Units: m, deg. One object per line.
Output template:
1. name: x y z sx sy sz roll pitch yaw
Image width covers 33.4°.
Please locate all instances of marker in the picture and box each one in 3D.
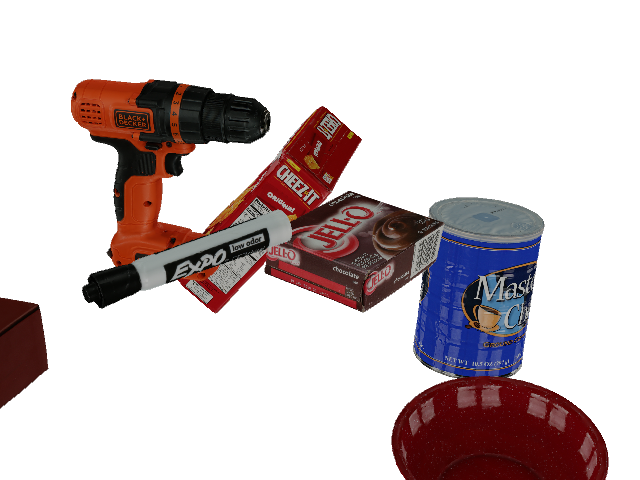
1. marker: -0.070 0.009 0.573 0.120 0.020 0.020 -20 10 -28

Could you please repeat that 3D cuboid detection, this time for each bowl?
1. bowl: 0.134 0.175 0.817 0.162 0.055 0.162 0 33 0

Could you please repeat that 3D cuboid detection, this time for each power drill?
1. power drill: -0.133 -0.057 0.985 0.184 0.188 0.057 9 30 14

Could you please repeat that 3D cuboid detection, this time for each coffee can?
1. coffee can: 0.143 0.043 0.975 0.103 0.140 0.103 4 21 -2

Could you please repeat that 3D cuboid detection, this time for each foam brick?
1. foam brick: -0.229 0.078 0.717 0.053 0.051 0.078 8 28 24

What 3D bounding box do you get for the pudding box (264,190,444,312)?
1. pudding box: 0.026 0.005 0.799 0.090 0.039 0.113 21 29 29

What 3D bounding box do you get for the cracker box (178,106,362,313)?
1. cracker box: -0.060 -0.038 1.214 0.214 0.072 0.164 -46 8 28
